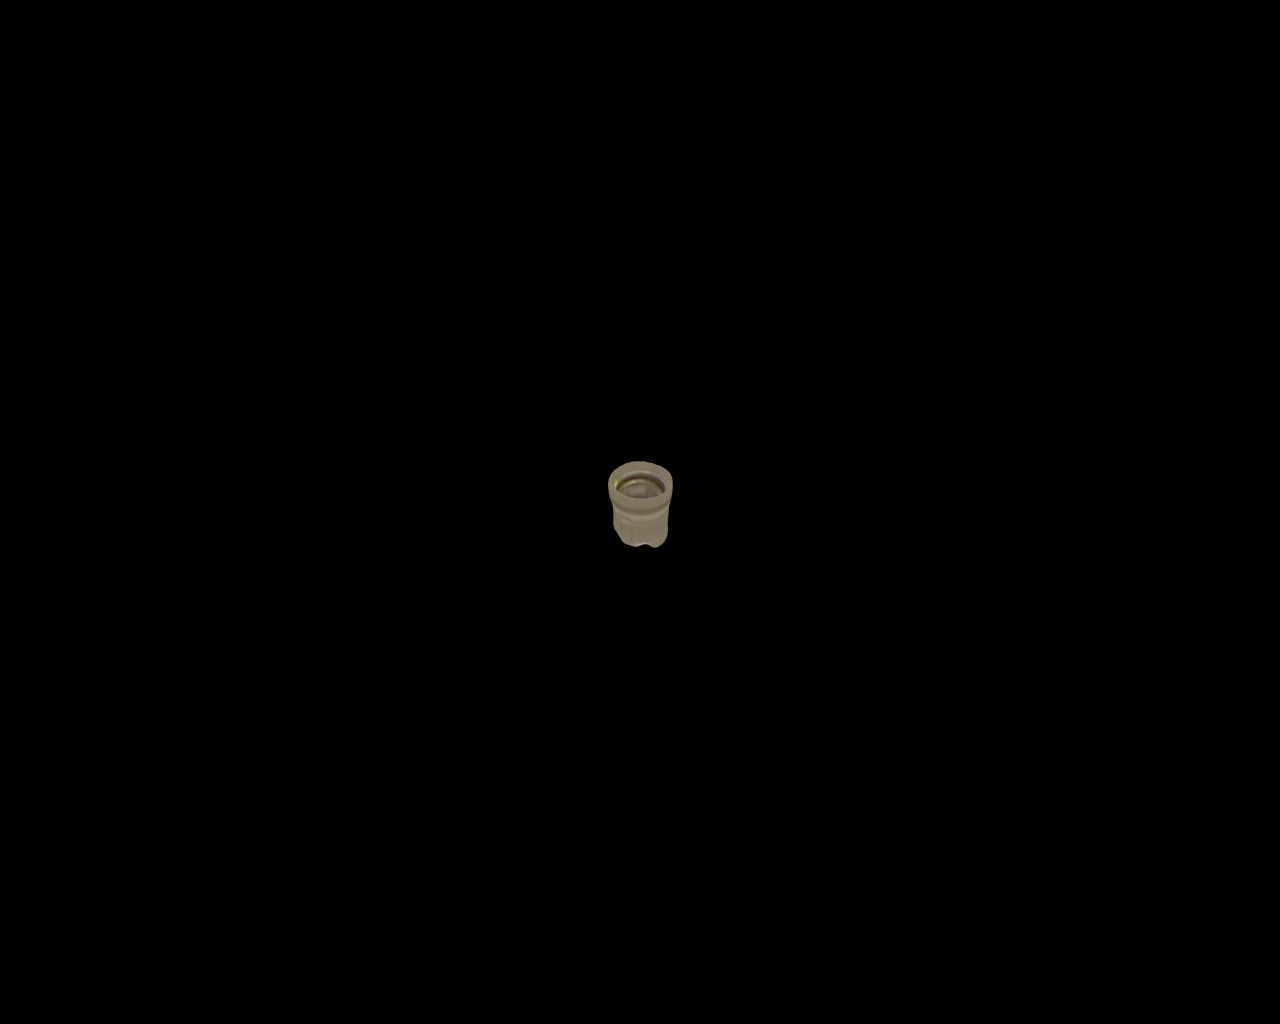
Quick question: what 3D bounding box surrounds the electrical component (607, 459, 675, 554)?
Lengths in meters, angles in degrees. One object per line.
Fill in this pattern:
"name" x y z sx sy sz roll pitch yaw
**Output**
"electrical component" 0.001 -0.003 0.650 0.040 0.046 0.040 0 40 0
